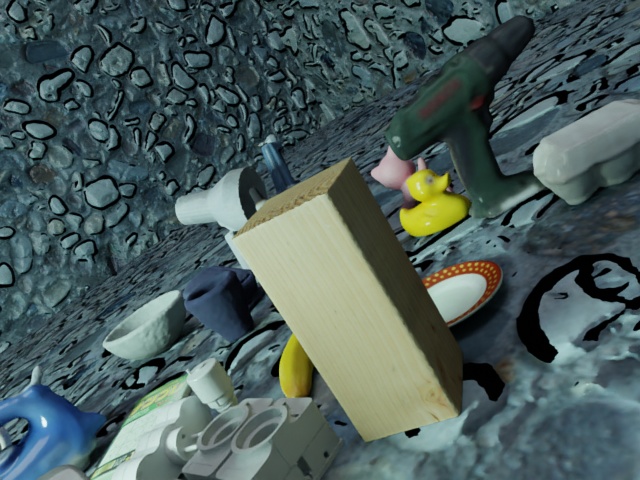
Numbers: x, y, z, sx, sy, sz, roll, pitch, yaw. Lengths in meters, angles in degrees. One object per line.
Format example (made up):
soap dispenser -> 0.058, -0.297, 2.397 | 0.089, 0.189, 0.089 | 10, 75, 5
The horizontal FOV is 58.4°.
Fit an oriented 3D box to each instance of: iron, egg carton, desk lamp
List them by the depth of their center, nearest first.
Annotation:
egg carton -> 0.325, -0.105, 0.661 | 0.150, 0.069, 0.107 | -29, 14, 12
iron -> -0.415, 0.291, 0.733 | 0.118, 0.141, 0.259 | -16, 21, 46
desk lamp -> -0.173, -0.017, 1.122 | 0.202, 0.214, 0.118 | -25, 16, 26

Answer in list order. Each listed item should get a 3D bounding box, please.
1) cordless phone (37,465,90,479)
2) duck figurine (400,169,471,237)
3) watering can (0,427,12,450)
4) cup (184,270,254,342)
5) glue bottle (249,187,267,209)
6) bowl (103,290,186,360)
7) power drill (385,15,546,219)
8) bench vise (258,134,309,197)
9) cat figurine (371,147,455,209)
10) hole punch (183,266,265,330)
cordless phone -> -0.295, 0.251, 0.524 | 0.148, 0.185, 0.094 | -40, 17, -30
duck figurine -> 0.156, -0.060, 0.831 | 0.104, 0.086, 0.078 | -24, 16, 30
watering can -> -0.523, 0.305, 0.805 | 0.173, 0.194, 0.100 | -36, 15, -14
cup -> -0.148, 0.105, 0.897 | 0.091, 0.095, 0.117 | -30, 14, 6
glue bottle -> -0.070, -0.017, 0.985 | 0.078, 0.173, 0.037 | -30, 15, 9
bowl -> -0.310, 0.170, 1.061 | 0.167, 0.075, 0.167 | -30, 14, 9
power drill -> 0.212, -0.145, 0.751 | 0.229, 0.208, 0.075 | -30, 14, 6
bench vise -> -0.057, -0.112, 1.185 | 0.121, 0.220, 0.207 | -30, 14, 8
cat figurine -> 0.145, -0.107, 0.950 | 0.067, 0.118, 0.127 | -37, 15, -20
hole punch -> -0.165, 0.088, 1.000 | 0.101, 0.091, 0.109 | -22, 17, 33
